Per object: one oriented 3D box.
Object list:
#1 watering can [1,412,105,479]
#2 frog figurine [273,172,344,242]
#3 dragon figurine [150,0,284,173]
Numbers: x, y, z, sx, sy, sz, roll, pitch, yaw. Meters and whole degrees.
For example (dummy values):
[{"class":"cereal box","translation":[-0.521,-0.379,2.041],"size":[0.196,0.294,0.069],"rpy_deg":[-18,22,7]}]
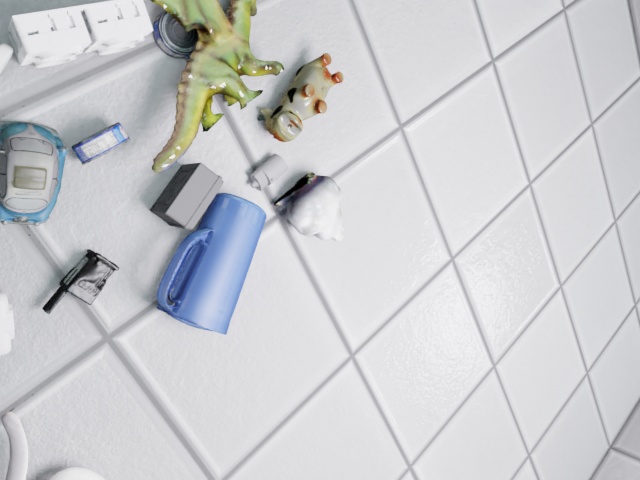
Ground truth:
[{"class":"watering can","translation":[-0.453,0.445,0.805],"size":[0.227,0.104,0.342],"rpy_deg":[-42,117,-24]},{"class":"frog figurine","translation":[0.003,-0.054,1.076],"size":[0.158,0.121,0.140],"rpy_deg":[51,48,-16]},{"class":"dragon figurine","translation":[-0.204,-0.321,0.876],"size":[0.239,0.121,0.419],"rpy_deg":[58,45,-27]}]
